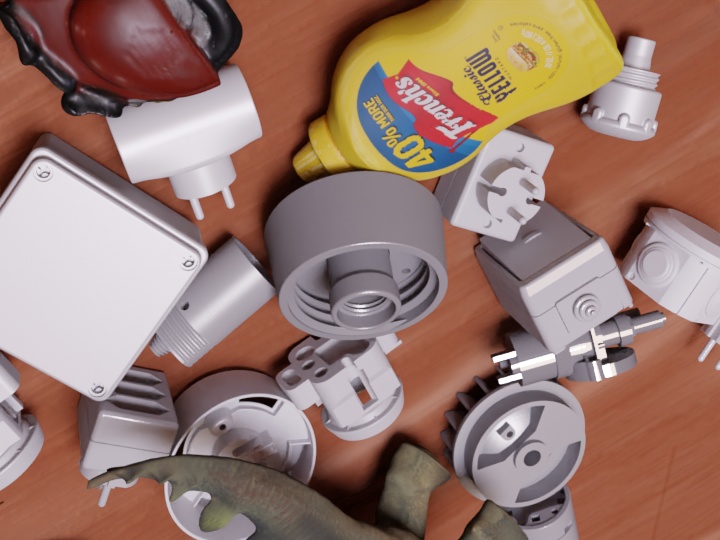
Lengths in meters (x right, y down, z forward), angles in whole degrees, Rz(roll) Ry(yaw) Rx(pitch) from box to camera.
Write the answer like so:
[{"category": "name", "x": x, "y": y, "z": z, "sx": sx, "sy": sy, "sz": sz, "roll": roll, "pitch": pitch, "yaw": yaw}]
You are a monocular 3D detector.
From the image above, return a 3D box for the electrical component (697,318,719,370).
[{"category": "electrical component", "x": 0.272, "y": 0.038, "z": 0.774, "sx": 0.083, "sy": 0.047, "sz": 0.075, "roll": 24, "pitch": 104, "yaw": -26}]

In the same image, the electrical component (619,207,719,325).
[{"category": "electrical component", "x": 0.219, "y": -0.004, "z": 0.720, "sx": 0.080, "sy": 0.080, "sz": 0.051, "roll": 20, "pitch": 111, "yaw": -25}]

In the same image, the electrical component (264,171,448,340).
[{"category": "electrical component", "x": 0.000, "y": 0.000, "z": 0.629, "sx": 0.108, "sy": 0.060, "sz": 0.108, "roll": -6, "pitch": 145, "yaw": -4}]

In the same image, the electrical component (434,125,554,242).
[{"category": "electrical component", "x": 0.087, "y": -0.051, "z": 0.654, "sx": 0.047, "sy": 0.076, "sz": 0.065, "roll": 14, "pitch": 108, "yaw": -24}]

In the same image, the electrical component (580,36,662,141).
[{"category": "electrical component", "x": 0.168, "y": -0.114, "z": 0.672, "sx": 0.048, "sy": 0.048, "sz": 0.062, "roll": 9, "pitch": 103, "yaw": -22}]

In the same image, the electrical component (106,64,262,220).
[{"category": "electrical component", "x": -0.093, "y": -0.066, "z": 0.604, "sx": 0.077, "sy": 0.043, "sz": 0.079, "roll": -21, "pitch": 118, "yaw": -9}]

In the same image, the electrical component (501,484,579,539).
[{"category": "electrical component", "x": 0.132, "y": 0.185, "z": 0.789, "sx": 0.055, "sy": 0.055, "sz": 0.047, "roll": -25, "pitch": 123, "yaw": -7}]

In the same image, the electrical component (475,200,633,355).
[{"category": "electrical component", "x": 0.122, "y": 0.003, "z": 0.678, "sx": 0.062, "sy": 0.096, "sz": 0.061, "roll": -32, "pitch": 115, "yaw": -4}]

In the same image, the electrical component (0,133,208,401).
[{"category": "electrical component", "x": -0.159, "y": -0.001, "z": 0.598, "sx": 0.109, "sy": 0.056, "sz": 0.108, "roll": 33, "pitch": 99, "yaw": -21}]

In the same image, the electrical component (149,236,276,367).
[{"category": "electrical component", "x": -0.093, "y": 0.022, "z": 0.644, "sx": 0.081, "sy": 0.043, "sz": 0.043, "roll": -40, "pitch": 120, "yaw": 2}]

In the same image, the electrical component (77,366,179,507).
[{"category": "electrical component", "x": -0.147, "y": 0.105, "z": 0.650, "sx": 0.047, "sy": 0.065, "sz": 0.076, "roll": 14, "pitch": 108, "yaw": -23}]

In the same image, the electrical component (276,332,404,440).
[{"category": "electrical component", "x": -0.006, "y": 0.071, "z": 0.687, "sx": 0.078, "sy": 0.058, "sz": 0.057, "roll": -35, "pitch": 120, "yaw": -13}]

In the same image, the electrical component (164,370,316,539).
[{"category": "electrical component", "x": -0.078, "y": 0.115, "z": 0.679, "sx": 0.099, "sy": 0.064, "sz": 0.099, "roll": -7, "pitch": 115, "yaw": -15}]

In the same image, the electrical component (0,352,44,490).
[{"category": "electrical component", "x": -0.222, "y": 0.093, "z": 0.624, "sx": 0.078, "sy": 0.058, "sz": 0.057, "roll": -35, "pitch": 117, "yaw": -1}]
